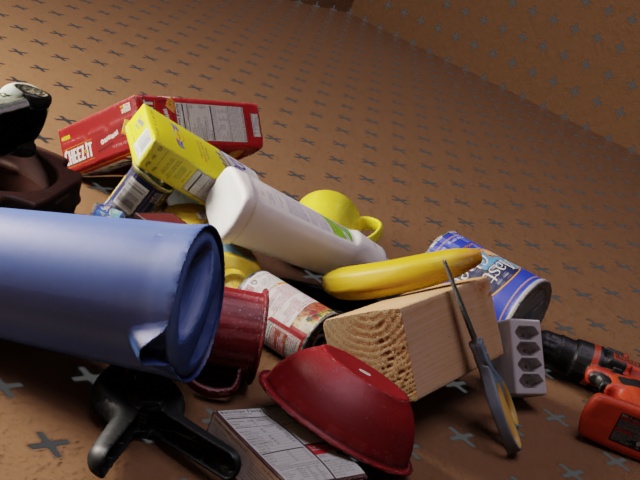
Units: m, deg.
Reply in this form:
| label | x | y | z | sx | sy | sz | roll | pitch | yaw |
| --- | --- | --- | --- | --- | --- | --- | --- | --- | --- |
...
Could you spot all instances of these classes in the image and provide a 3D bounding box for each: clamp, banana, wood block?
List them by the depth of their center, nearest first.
| label | x | y | z | sx | sy | sz | roll | pitch | yaw |
| --- | --- | --- | --- | --- | --- | --- | --- | --- | --- |
| clamp | -0.149 | 0.144 | 0.861 | 0.120 | 0.039 | 0.172 | 11 | 14 | -36 |
| wood block | 0.101 | 0.101 | 1.096 | 0.090 | 0.091 | 0.205 | -12 | 0 | 33 |
| banana | 0.074 | 0.036 | 1.147 | 0.198 | 0.037 | 0.069 | -9 | 19 | 33 |
| clamp | 0.069 | 0.086 | 1.226 | 0.209 | 0.036 | 0.165 | 7 | 15 | -36 |

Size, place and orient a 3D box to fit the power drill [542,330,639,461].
| label | x | y | z | sx | sy | sz | roll | pitch | yaw |
| --- | --- | --- | --- | --- | --- | --- | --- | --- | --- |
| power drill | 0.326 | 0.172 | 1.216 | 0.184 | 0.057 | 0.187 | 20 | 19 | 3 |

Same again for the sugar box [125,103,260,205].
| label | x | y | z | sx | sy | sz | roll | pitch | yaw |
| --- | --- | --- | --- | --- | --- | --- | --- | --- | --- |
| sugar box | -0.142 | -0.084 | 1.256 | 0.176 | 0.048 | 0.093 | 28 | 22 | -33 |

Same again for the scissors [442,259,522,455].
| label | x | y | z | sx | sy | sz | roll | pitch | yaw |
| --- | --- | --- | --- | --- | --- | --- | --- | --- | --- |
| scissors | 0.167 | 0.118 | 1.087 | 0.016 | 0.202 | 0.096 | -21 | -13 | 14 |

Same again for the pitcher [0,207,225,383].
| label | x | y | z | sx | sy | sz | roll | pitch | yaw |
| --- | --- | --- | --- | --- | --- | --- | --- | --- | --- |
| pitcher | -0.207 | 0.033 | 0.919 | 0.243 | 0.145 | 0.149 | 8 | -12 | 12 |

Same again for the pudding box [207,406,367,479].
| label | x | y | z | sx | sy | sz | roll | pitch | yaw |
| --- | --- | --- | --- | --- | --- | --- | --- | --- | --- |
| pudding box | -0.029 | 0.181 | 0.876 | 0.089 | 0.039 | 0.114 | 2 | 23 | -43 |

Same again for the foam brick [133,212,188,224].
| label | x | y | z | sx | sy | sz | roll | pitch | yaw |
| --- | --- | --- | --- | --- | --- | --- | --- | --- | --- |
| foam brick | -0.173 | 0.015 | 1.137 | 0.053 | 0.078 | 0.051 | 32 | 24 | 37 |

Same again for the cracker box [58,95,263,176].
| label | x | y | z | sx | sy | sz | roll | pitch | yaw |
| --- | --- | --- | --- | --- | --- | --- | --- | --- | --- |
| cracker box | -0.206 | -0.131 | 1.403 | 0.164 | 0.072 | 0.213 | -16 | -8 | 41 |

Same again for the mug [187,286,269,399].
| label | x | y | z | sx | sy | sz | roll | pitch | yaw |
| --- | --- | --- | --- | --- | --- | --- | --- | --- | --- |
| mug | -0.098 | 0.094 | 0.996 | 0.081 | 0.093 | 0.117 | 11 | 55 | -9 |

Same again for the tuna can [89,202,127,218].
| label | x | y | z | sx | sy | sz | roll | pitch | yaw |
| --- | --- | --- | --- | --- | --- | --- | --- | --- | --- |
| tuna can | -0.227 | 0.007 | 1.092 | 0.033 | 0.086 | 0.086 | 19 | 19 | -5 |

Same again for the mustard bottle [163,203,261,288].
| label | x | y | z | sx | sy | sz | roll | pitch | yaw |
| --- | --- | --- | --- | --- | --- | --- | --- | --- | --- |
| mustard bottle | -0.118 | 0.022 | 1.199 | 0.096 | 0.058 | 0.192 | 16 | 18 | -27 |

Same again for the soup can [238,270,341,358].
| label | x | y | z | sx | sy | sz | roll | pitch | yaw |
| --- | --- | --- | --- | --- | --- | --- | --- | --- | --- |
| soup can | -0.035 | 0.082 | 1.098 | 0.102 | 0.068 | 0.068 | 29 | 21 | 29 |

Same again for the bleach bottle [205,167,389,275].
| label | x | y | z | sx | sy | sz | roll | pitch | yaw |
| --- | --- | --- | --- | --- | --- | --- | --- | --- | --- |
| bleach bottle | -0.008 | 0.002 | 1.236 | 0.250 | 0.068 | 0.103 | 25 | 20 | -29 |

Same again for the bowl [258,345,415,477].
| label | x | y | z | sx | sy | sz | roll | pitch | yaw |
| --- | --- | --- | --- | --- | --- | --- | --- | --- | --- |
| bowl | 0.027 | 0.140 | 0.944 | 0.162 | 0.055 | 0.162 | 32 | 4 | -3 |

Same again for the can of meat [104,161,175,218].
| label | x | y | z | sx | sy | sz | roll | pitch | yaw |
| --- | --- | --- | --- | --- | --- | --- | --- | --- | --- |
| can of meat | -0.211 | -0.055 | 1.263 | 0.057 | 0.084 | 0.102 | 39 | 18 | -5 |

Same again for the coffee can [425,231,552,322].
| label | x | y | z | sx | sy | sz | roll | pitch | yaw |
| --- | --- | --- | --- | --- | --- | --- | --- | --- | --- |
| coffee can | 0.199 | 0.064 | 1.321 | 0.140 | 0.103 | 0.102 | 31 | 22 | 30 |
